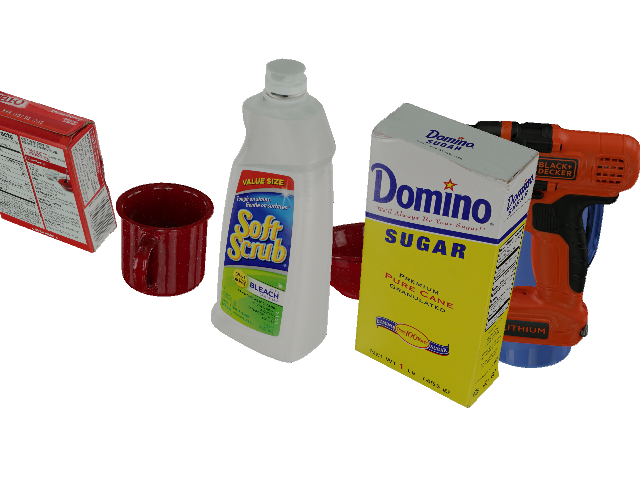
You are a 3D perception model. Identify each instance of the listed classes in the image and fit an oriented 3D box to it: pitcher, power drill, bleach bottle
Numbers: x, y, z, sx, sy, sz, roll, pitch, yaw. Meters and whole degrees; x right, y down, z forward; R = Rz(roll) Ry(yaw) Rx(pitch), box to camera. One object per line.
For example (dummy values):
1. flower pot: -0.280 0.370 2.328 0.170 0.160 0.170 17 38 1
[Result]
1. pitcher: 0.265 0.025 1.302 0.149 0.243 0.145 3 24 14
2. power drill: 0.159 -0.008 0.880 0.184 0.188 0.057 6 28 10
3. bleach bottle: -0.037 -0.026 0.848 0.103 0.251 0.068 25 40 29

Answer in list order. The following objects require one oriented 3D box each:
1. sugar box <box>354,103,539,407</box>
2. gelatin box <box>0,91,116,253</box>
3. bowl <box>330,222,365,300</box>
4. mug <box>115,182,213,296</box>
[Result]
1. sugar box: 0.073 0.012 0.659 0.093 0.176 0.048 24 44 27
2. gelatin box: -0.166 -0.042 0.644 0.073 0.089 0.030 19 48 20
3. bowl: 0.064 0.023 1.086 0.162 0.055 0.162 -3 13 0
4. mug: -0.154 0.007 1.026 0.093 0.081 0.117 10 31 5
